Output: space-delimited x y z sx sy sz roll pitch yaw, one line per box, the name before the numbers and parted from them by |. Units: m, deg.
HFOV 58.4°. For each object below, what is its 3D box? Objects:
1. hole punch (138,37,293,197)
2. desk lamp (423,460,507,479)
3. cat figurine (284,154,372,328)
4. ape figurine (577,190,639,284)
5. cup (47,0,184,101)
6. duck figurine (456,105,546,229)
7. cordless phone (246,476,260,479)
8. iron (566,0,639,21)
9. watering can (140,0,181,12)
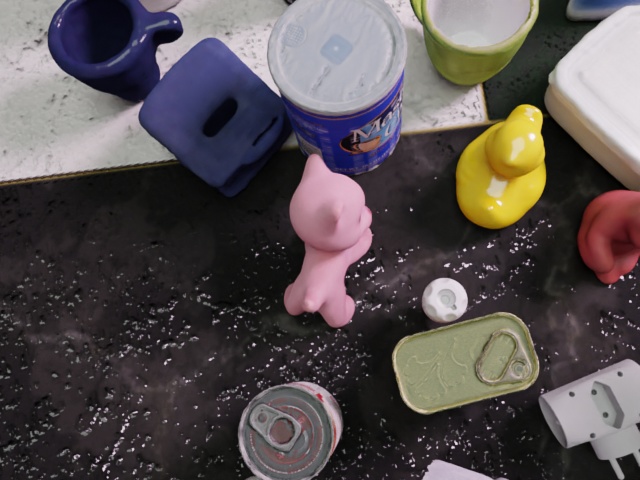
hole punch | -0.088 -0.109 0.516 0.101 0.091 0.109 38 84 12
desk lamp | 0.138 0.216 0.357 0.203 0.213 0.118 14 80 9
cat figurine | 0.004 0.002 0.468 0.067 0.118 0.128 11 79 9
ape figurine | 0.252 -0.010 0.458 0.077 0.092 0.076 -8 77 5
cup | -0.176 -0.176 0.537 0.117 0.095 0.091 -10 77 4
duck figurine | 0.158 -0.064 0.483 0.077 0.086 0.105 23 81 11
cordless phone | -0.023 0.240 0.384 0.147 0.185 0.094 24 81 11
iron | 0.337 -0.297 0.487 0.258 0.141 0.118 -35 76 -2
watering can | -0.180 -0.308 0.516 0.173 0.194 0.101 -18 76 2
